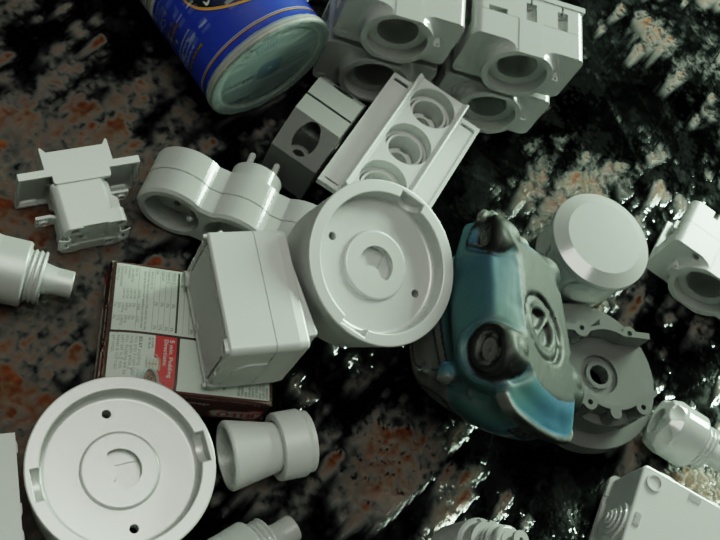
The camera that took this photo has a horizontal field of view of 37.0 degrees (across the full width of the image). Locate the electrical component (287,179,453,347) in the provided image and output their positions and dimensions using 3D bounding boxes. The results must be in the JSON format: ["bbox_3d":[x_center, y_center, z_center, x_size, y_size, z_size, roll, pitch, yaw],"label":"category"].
[{"bbox_3d":[0.000,0.000,0.705,0.108,0.060,0.108,7,77,-30],"label":"electrical component"}]

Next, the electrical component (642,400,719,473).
[{"bbox_3d":[0.243,0.126,0.789,0.062,0.043,0.043,31,58,-4],"label":"electrical component"}]

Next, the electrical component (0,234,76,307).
[{"bbox_3d":[-0.214,0.003,0.683,0.062,0.043,0.043,14,61,-15],"label":"electrical component"}]

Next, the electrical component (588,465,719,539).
[{"bbox_3d":[0.208,0.194,0.739,0.100,0.048,0.099,30,59,-4],"label":"electrical component"}]

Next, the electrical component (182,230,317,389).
[{"bbox_3d":[-0.070,0.018,0.672,0.061,0.061,0.096,-3,65,-25],"label":"electrical component"}]

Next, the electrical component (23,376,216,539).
[{"bbox_3d":[-0.144,0.124,0.637,0.108,0.060,0.108,8,62,-16],"label":"electrical component"}]

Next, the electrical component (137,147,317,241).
[{"bbox_3d":[-0.078,-0.050,0.754,0.138,0.052,0.073,24,59,-7],"label":"electrical component"}]

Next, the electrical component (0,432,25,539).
[{"bbox_3d":[-0.228,0.173,0.581,0.089,0.061,0.150,-3,66,-22],"label":"electrical component"}]

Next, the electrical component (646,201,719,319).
[{"bbox_3d":[0.283,-0.002,0.864,0.089,0.050,0.055,35,58,0],"label":"electrical component"}]

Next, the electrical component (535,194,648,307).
[{"bbox_3d":[0.176,-0.014,0.830,0.080,0.051,0.080,8,62,-16],"label":"electrical component"}]

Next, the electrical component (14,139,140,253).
[{"bbox_3d":[-0.186,-0.047,0.720,0.081,0.042,0.063,-13,73,-25],"label":"electrical component"}]

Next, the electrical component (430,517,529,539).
[{"bbox_3d":[0.077,0.178,0.685,0.040,0.078,0.040,15,61,-30],"label":"electrical component"}]

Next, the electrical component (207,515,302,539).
[{"bbox_3d":[-0.065,0.172,0.653,0.062,0.043,0.043,-27,76,-31],"label":"electrical component"}]

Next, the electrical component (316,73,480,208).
[{"bbox_3d":[0.026,-0.079,0.801,0.079,0.063,0.121,34,58,-1],"label":"electrical component"}]

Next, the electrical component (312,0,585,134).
[{"bbox_3d":[0.067,-0.173,0.838,0.186,0.105,0.060,13,61,-14],"label":"electrical component"}]

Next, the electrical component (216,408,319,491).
[{"bbox_3d":[-0.059,0.113,0.683,0.055,0.045,0.045,-7,67,-24],"label":"electrical component"}]
